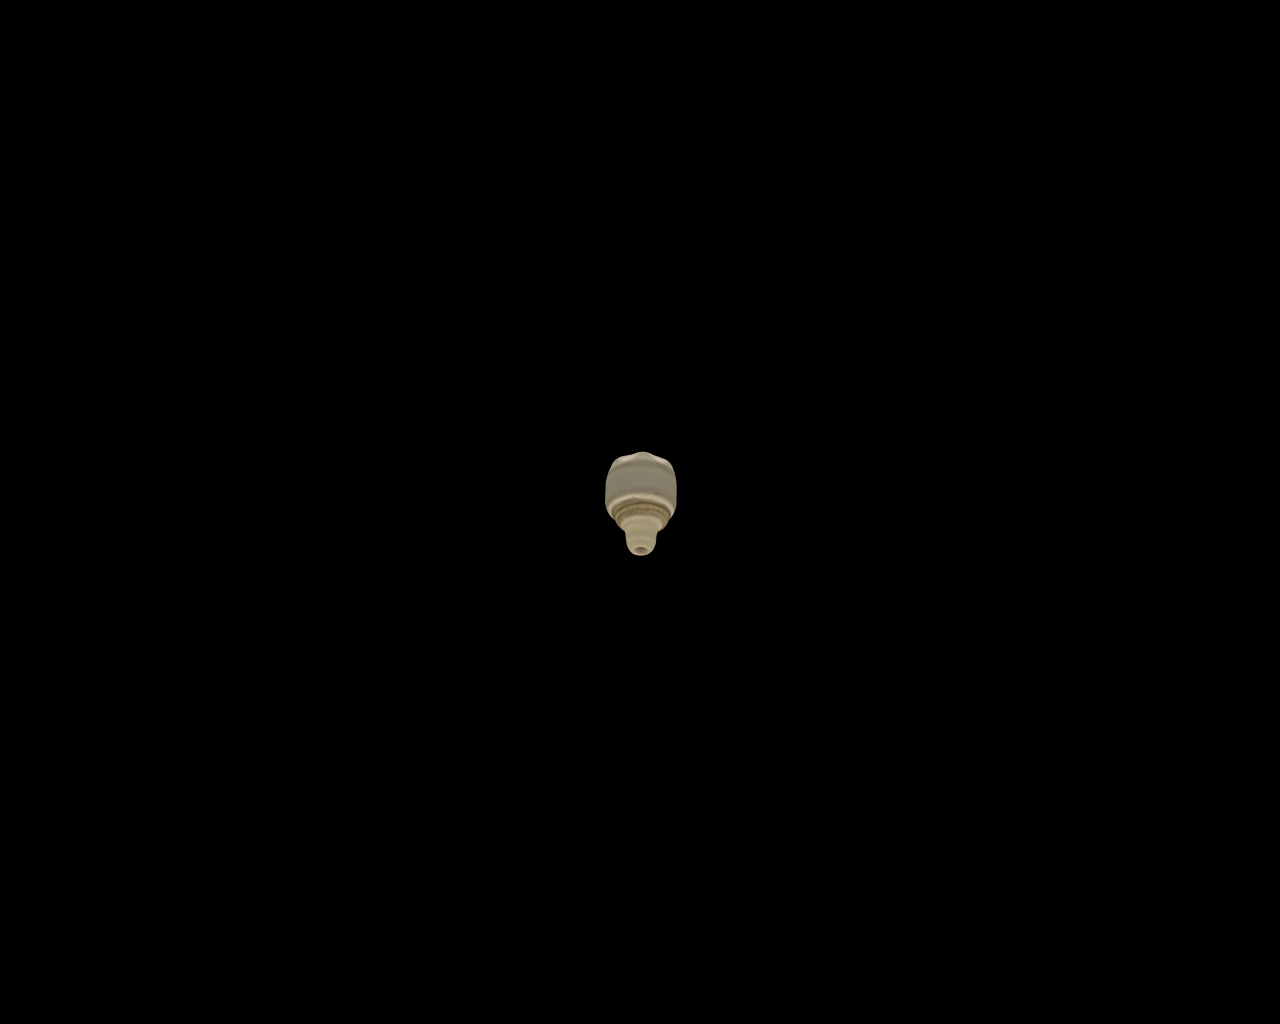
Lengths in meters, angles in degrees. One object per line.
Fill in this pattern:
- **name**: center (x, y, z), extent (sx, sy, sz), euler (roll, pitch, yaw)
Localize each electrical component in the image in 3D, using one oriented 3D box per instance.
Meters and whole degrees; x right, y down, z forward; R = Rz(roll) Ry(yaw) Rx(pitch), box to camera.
- **electrical component**: center (0.001, -0.003, 0.650), extent (0.043, 0.062, 0.043), euler (0, -31, 0)
